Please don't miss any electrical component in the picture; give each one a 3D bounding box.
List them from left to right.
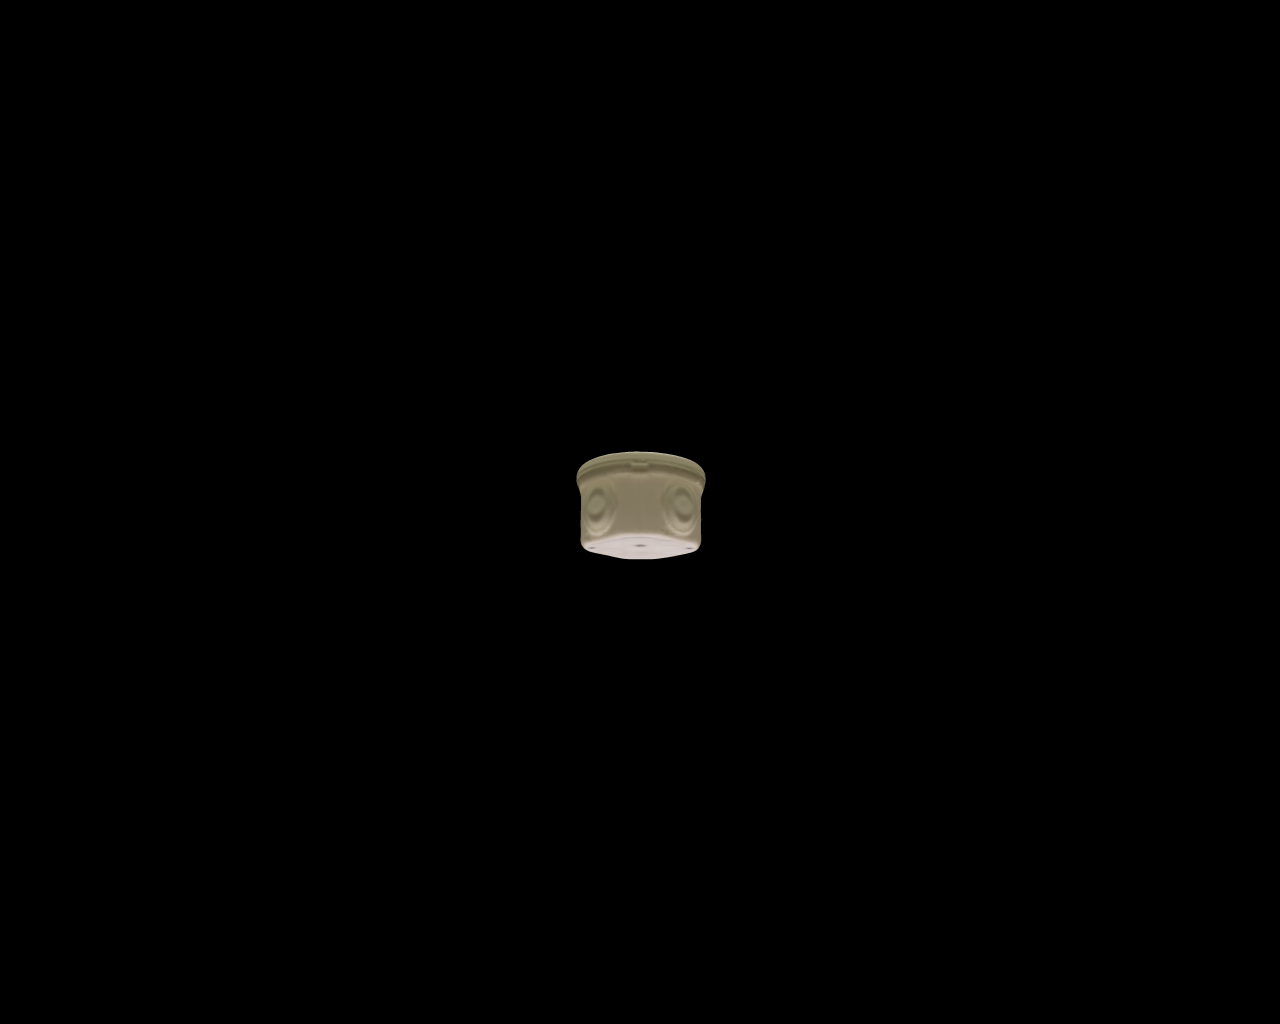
[{"bbox_3d":[0.001,-0.003,0.650,0.080,0.051,0.080,0,-15,0],"label":"electrical component"}]
